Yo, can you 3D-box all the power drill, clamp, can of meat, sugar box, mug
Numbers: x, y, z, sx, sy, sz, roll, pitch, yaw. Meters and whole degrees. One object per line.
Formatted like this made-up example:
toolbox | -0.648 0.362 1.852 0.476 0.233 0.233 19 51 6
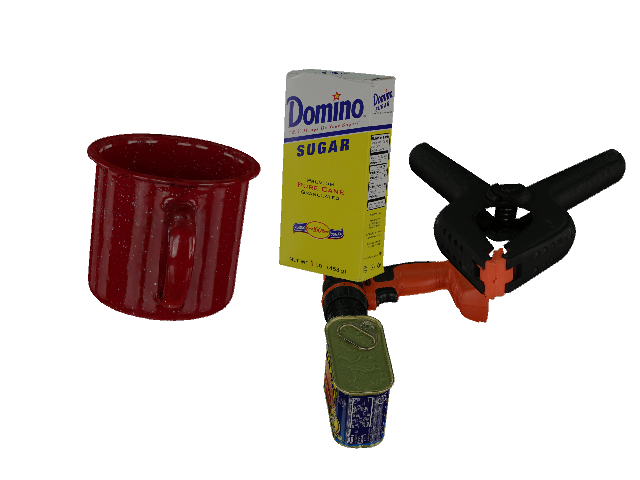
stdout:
power drill | 0.094 0.062 1.224 0.187 0.057 0.184 -2 28 -1
clamp | 0.123 -0.023 0.760 0.165 0.036 0.209 6 28 20
can of meat | 0.034 0.137 1.030 0.057 0.084 0.102 -3 40 -7
sugar box | 0.013 -0.059 0.938 0.093 0.176 0.048 11 18 34
mug | -0.081 -0.003 0.575 0.093 0.081 0.117 3 19 -17
